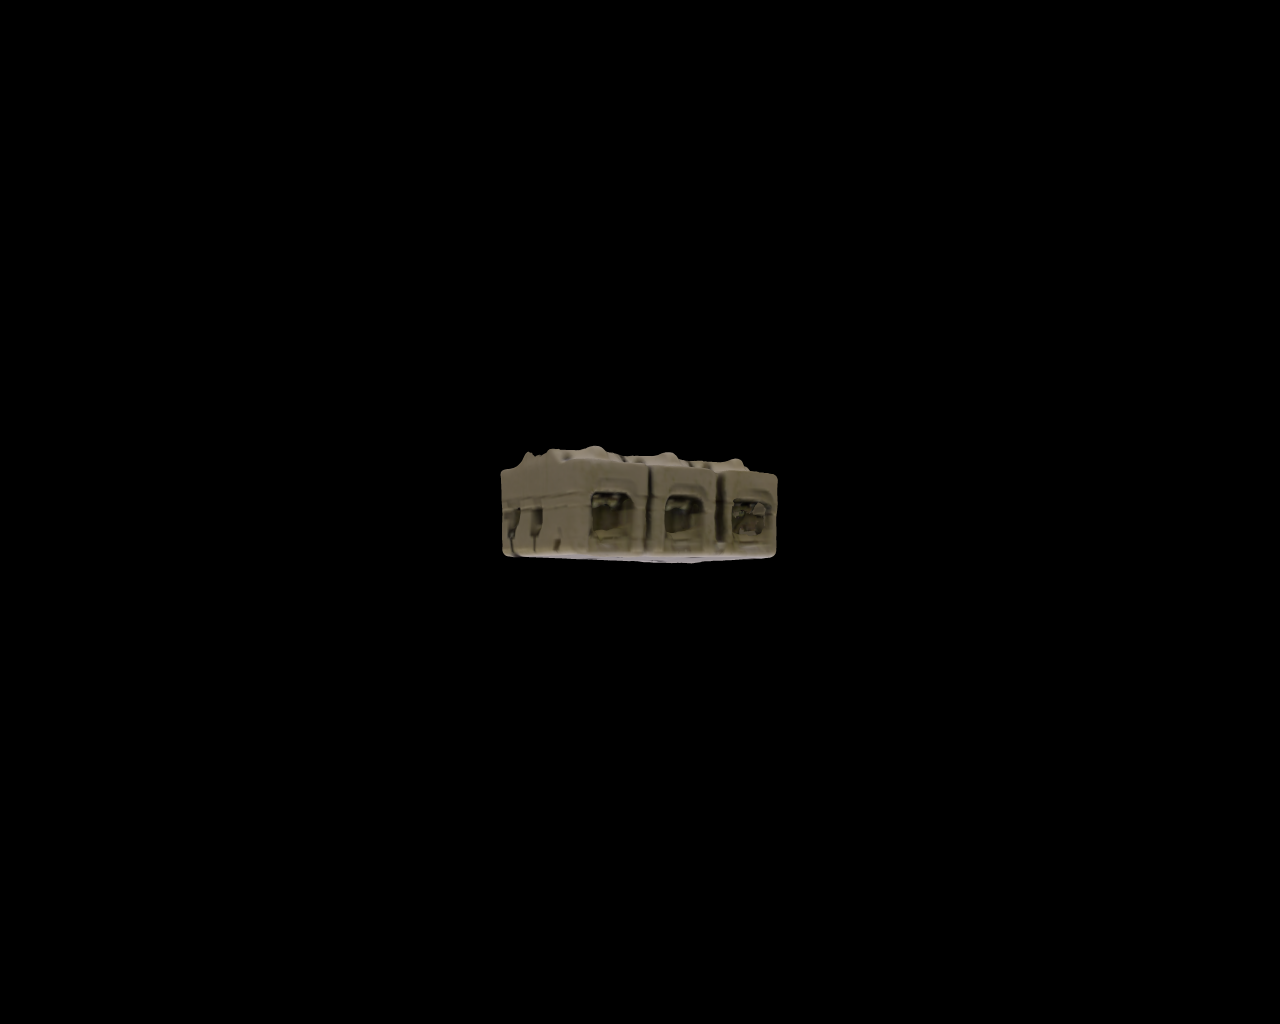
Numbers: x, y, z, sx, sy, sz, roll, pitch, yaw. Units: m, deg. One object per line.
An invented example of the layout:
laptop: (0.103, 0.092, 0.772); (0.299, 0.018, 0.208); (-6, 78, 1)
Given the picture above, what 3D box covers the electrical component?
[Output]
electrical component: (0.001, -0.003, 0.650); (0.150, 0.061, 0.089); (3, -5, -37)
